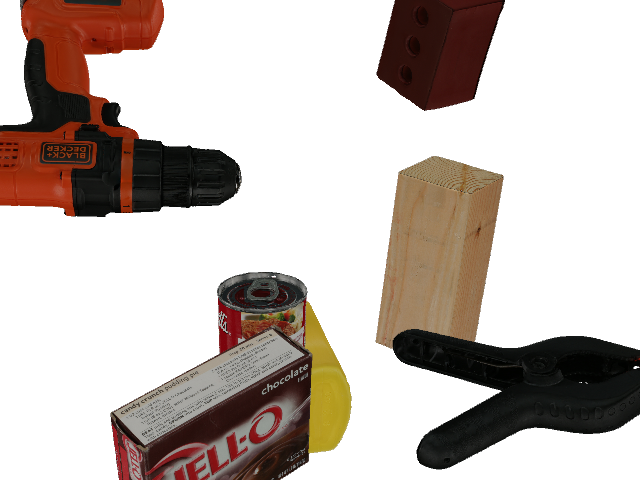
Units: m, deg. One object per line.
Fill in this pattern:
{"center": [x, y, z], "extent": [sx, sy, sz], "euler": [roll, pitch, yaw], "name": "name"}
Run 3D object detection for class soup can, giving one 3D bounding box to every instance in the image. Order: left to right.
{"center": [-0.044, 0.083, 0.818], "extent": [0.068, 0.102, 0.068], "euler": [1, 22, 0], "name": "soup can"}

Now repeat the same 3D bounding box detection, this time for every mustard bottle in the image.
{"center": [-0.022, 0.112, 1.029], "extent": [0.058, 0.096, 0.192], "euler": [-6, 28, -13], "name": "mustard bottle"}

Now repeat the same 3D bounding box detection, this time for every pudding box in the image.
{"center": [-0.057, 0.109, 0.589], "extent": [0.113, 0.090, 0.039], "euler": [-29, 48, -33], "name": "pudding box"}

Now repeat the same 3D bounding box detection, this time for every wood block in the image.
{"center": [0.132, 0.022, 1.191], "extent": [0.090, 0.206, 0.090], "euler": [19, 25, 28], "name": "wood block"}

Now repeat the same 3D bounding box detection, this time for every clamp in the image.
{"center": [0.129, 0.096, 0.654], "extent": [0.171, 0.039, 0.120], "euler": [-1, 37, 6], "name": "clamp"}

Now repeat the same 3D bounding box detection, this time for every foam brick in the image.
{"center": [0.079, -0.135, 0.717], "extent": [0.051, 0.078, 0.053], "euler": [-21, 48, -36], "name": "foam brick"}

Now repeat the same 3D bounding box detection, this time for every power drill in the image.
{"center": [-0.151, -0.102, 0.768], "extent": [0.184, 0.187, 0.057], "euler": [2, -35, -10], "name": "power drill"}
